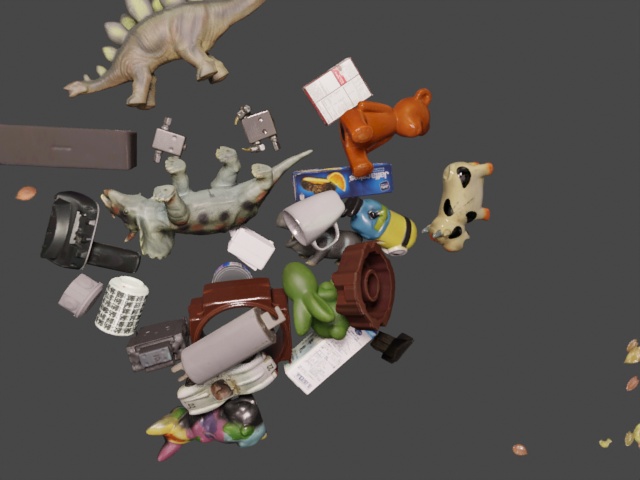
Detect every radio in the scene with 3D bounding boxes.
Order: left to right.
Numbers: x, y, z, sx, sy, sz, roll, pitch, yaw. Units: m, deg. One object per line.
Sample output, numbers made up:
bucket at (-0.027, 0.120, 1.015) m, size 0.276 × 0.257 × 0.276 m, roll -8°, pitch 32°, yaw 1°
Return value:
radio at (-0.455, -0.170, 0.981) m, size 0.230 × 0.131 × 0.073 m, roll 3°, pitch 101°, yaw -9°

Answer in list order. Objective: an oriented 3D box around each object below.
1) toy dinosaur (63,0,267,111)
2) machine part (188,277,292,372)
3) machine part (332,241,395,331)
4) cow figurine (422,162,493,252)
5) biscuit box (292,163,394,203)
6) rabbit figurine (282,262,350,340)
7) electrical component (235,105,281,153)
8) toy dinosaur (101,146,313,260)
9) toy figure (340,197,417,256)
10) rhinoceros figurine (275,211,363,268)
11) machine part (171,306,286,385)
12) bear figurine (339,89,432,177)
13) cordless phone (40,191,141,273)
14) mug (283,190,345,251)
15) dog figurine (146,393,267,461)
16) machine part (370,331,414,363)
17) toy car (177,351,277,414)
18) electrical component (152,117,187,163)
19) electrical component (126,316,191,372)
toy dinosaur at (-0.250, -0.379, 0.984) m, size 0.471 × 0.105 × 0.198 m, roll -25°, pitch 101°, yaw -7°
machine part at (-0.160, 0.184, 1.098) m, size 0.201 × 0.087 × 0.201 m, roll -5°, pitch 117°, yaw -7°
machine part at (0.090, 0.091, 1.066) m, size 0.056 × 0.179 × 0.179 m, roll -6°, pitch 106°, yaw 33°
cow figurine at (0.288, -0.068, 1.136) m, size 0.127 × 0.086 × 0.194 m, roll -2°, pitch 104°, yaw -14°
biscuit box at (0.047, -0.118, 1.101) m, size 0.203 × 0.059 × 0.062 m, roll -8°, pitch 103°, yaw -7°
rabbit figurine at (-0.019, 0.125, 1.082) m, size 0.121 × 0.159 × 0.170 m, roll -33°, pitch 119°, yaw 20°
electrical component at (-0.126, -0.218, 1.063) m, size 0.078 × 0.045 × 0.102 m, roll -14°, pitch 103°, yaw -4°
toy dinosaur at (-0.208, -0.069, 1.046) m, size 0.405 × 0.131 × 0.192 m, roll -9°, pitch 143°, yaw -18°
toy figure at (0.126, -0.032, 1.103) m, size 0.180 × 0.082 × 0.089 m, roll 35°, pitch 101°, yaw -29°
rhinoceros figurine at (-0.002, -0.003, 1.112) m, size 0.190 × 0.073 × 0.112 m, roll 19°, pitch 100°, yaw -12°
machine part at (-0.171, 0.200, 1.011) m, size 0.243 × 0.079 × 0.079 m, roll -30°, pitch 104°, yaw 6°
bear figurine at (0.141, -0.215, 1.058) m, size 0.196 × 0.132 × 0.120 m, roll -9°, pitch 135°, yaw -8°
cordless phone at (-0.438, -0.007, 1.056) m, size 0.184 × 0.089 × 0.146 m, roll 15°, pitch 99°, yaw -22°
mug at (0.000, -0.040, 1.036) m, size 0.107 × 0.081 × 0.109 m, roll -36°, pitch 88°, yaw -15°
dog figurine at (-0.239, 0.387, 1.112) m, size 0.219 × 0.192 × 0.108 m, roll -23°, pitch 111°, yaw -19°
machine part at (0.158, 0.231, 1.170) m, size 0.084 × 0.039 × 0.138 m, roll -44°, pitch 146°, yaw 7°
toy car at (-0.182, 0.281, 1.064) m, size 0.202 × 0.056 × 0.073 m, roll -23°, pitch 119°, yaw 3°
electrical component at (-0.294, -0.191, 1.056) m, size 0.063 × 0.021 × 0.094 m, roll 16°, pitch 98°, yaw -11°
electrical component at (-0.321, 0.211, 1.079) m, size 0.115 × 0.134 × 0.058 m, roll -17°, pitch 104°, yaw -7°
